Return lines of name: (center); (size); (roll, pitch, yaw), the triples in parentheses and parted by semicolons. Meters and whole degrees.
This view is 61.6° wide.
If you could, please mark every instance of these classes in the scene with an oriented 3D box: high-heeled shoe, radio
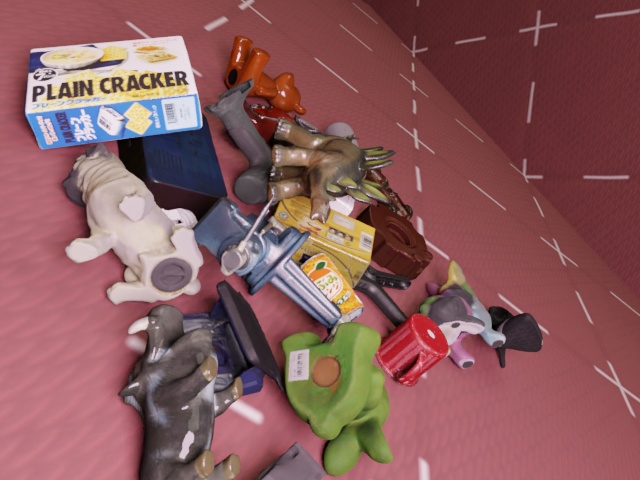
high-heeled shoe: (0.371, 0.150, 1.042); (0.086, 0.248, 0.145); (4, 58, 4)
radio: (-0.227, -0.126, 0.815); (0.131, 0.073, 0.230); (16, 39, -39)

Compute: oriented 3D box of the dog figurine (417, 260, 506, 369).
dog figurine: (0.239, 0.121, 1.010); (0.191, 0.108, 0.219); (27, 28, -24)

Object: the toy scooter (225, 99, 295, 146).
toy scooter: (-0.131, -0.248, 1.095); (0.184, 0.075, 0.135); (-7, 54, -48)

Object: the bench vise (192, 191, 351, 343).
bench vise: (-0.050, 0.040, 0.716); (0.240, 0.129, 0.223); (44, -2, -4)

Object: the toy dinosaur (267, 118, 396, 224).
toy dinosaur: (0.017, -0.124, 0.877); (0.199, 0.105, 0.472); (11, 25, -5)

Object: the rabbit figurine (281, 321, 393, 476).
rabbit figurine: (0.045, 0.196, 0.658); (0.170, 0.121, 0.159); (45, 28, -49)

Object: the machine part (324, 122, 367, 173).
machine part: (0.055, -0.200, 1.249); (0.079, 0.079, 0.243); (24, 34, -29)

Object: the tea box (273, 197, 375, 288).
tea box: (-0.002, -0.003, 0.879); (0.170, 0.068, 0.098); (24, 38, -5)

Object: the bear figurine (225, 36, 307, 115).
bear figurine: (-0.110, -0.361, 1.219); (0.196, 0.131, 0.120); (4, 33, -39)

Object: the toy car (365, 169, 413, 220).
toy car: (0.149, -0.120, 1.280); (0.089, 0.053, 0.202); (-2, 52, -48)

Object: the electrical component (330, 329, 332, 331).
electrical component: (0.026, 0.114, 0.844); (0.063, 0.021, 0.094); (45, 28, 5)

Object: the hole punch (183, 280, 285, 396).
hole punch: (-0.110, 0.123, 0.620); (0.142, 0.092, 0.115); (57, -1, 28)

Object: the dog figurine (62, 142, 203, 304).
dog figurine: (-0.227, -0.023, 0.665); (0.172, 0.121, 0.191); (62, -6, -37)

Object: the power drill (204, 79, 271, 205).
power drill: (-0.111, -0.177, 0.968); (0.207, 0.086, 0.232); (67, 28, -23)

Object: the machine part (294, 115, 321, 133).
machine part: (-0.032, -0.241, 1.240); (0.084, 0.039, 0.139); (37, 27, -21)

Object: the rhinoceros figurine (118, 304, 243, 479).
rhinoceros figurine: (-0.137, 0.153, 0.518); (0.073, 0.112, 0.190); (48, 27, -58)

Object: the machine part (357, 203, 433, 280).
machine part: (0.153, -0.001, 1.120); (0.179, 0.056, 0.179); (30, 30, -19)

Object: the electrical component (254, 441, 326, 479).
electrical component: (-0.053, 0.252, 0.508); (0.048, 0.075, 0.119); (46, 25, 9)
